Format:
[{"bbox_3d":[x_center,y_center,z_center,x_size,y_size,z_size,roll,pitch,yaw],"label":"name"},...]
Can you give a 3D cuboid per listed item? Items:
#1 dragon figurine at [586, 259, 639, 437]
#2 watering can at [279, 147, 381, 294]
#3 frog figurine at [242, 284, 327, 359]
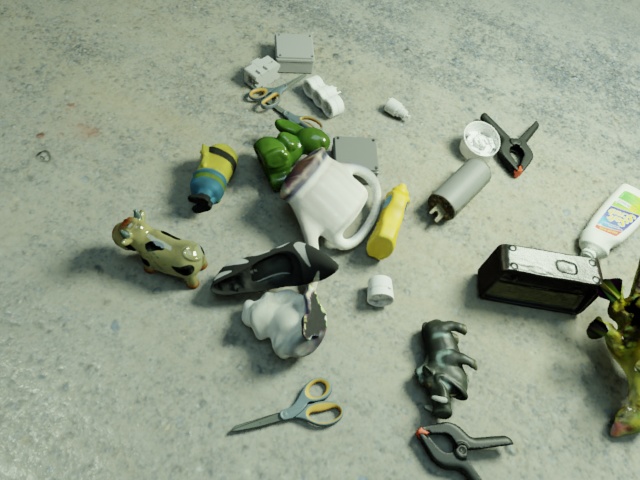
[{"bbox_3d":[0.647,0.190,1.025,0.122,0.239,0.416,5,59,50],"label":"dragon figurine"},{"bbox_3d":[0.003,-0.057,1.123,0.223,0.103,0.354,42,61,-9],"label":"watering can"},{"bbox_3d":[-0.072,0.162,1.001,0.158,0.121,0.140,-15,63,25],"label":"frog figurine"}]
